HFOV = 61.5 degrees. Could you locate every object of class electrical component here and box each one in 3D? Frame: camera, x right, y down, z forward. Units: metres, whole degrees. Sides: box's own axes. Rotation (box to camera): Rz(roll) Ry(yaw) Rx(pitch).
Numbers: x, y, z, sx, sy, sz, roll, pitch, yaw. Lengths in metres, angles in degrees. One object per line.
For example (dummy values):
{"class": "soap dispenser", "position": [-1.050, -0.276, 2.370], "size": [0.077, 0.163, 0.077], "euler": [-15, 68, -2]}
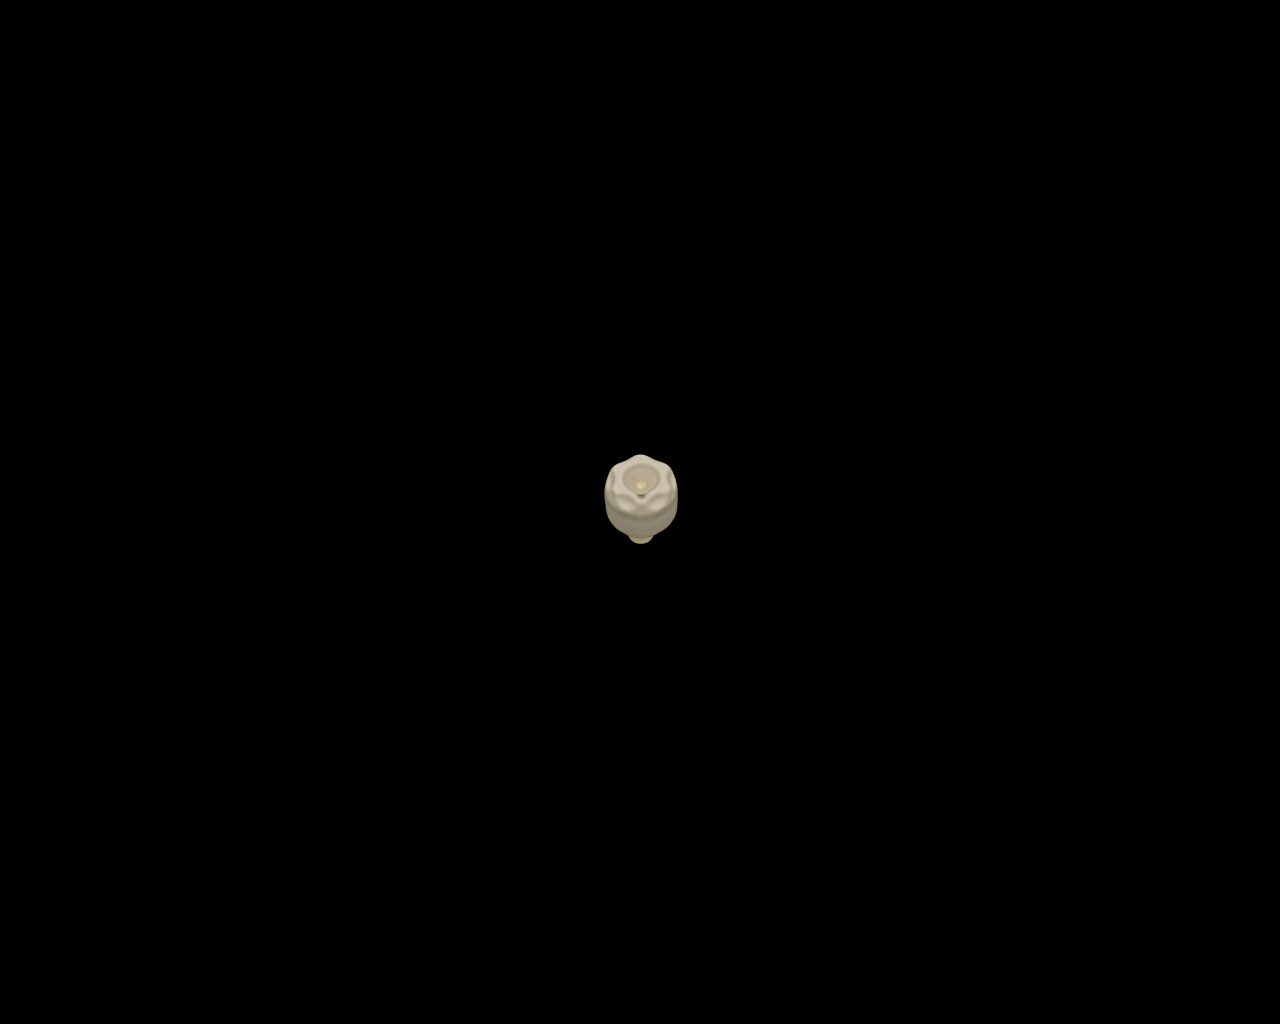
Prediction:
{"class": "electrical component", "position": [0.001, -0.003, 0.650], "size": [0.043, 0.043, 0.062], "euler": [0, -36, 0]}
